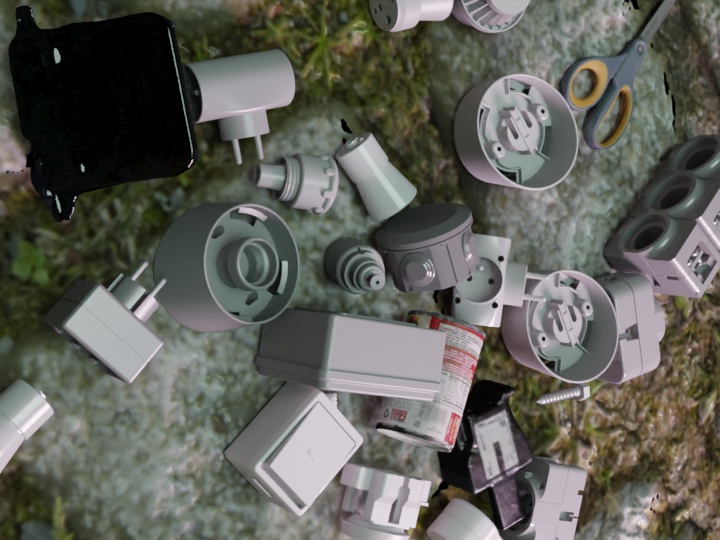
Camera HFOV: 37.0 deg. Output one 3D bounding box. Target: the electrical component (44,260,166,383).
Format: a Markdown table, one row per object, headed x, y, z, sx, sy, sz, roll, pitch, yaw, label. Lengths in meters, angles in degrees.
| x | y | z | sx | sy | sz | roll | pitch | yaw | label |
| --- | --- | --- | --- | --- | --- | --- | --- | --- | --- |
| -0.169 | 0.028 | 0.761 | 0.065 | 0.047 | 0.076 | 47 | 70 | -26 | electrical component |

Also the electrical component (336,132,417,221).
| x | y | z | sx | sy | sz | roll | pitch | yaw | label |
| --- | --- | --- | --- | --- | --- | --- | --- | --- | --- |
| 0.010 | -0.078 | 0.869 | 0.044 | 0.044 | 0.065 | -43 | 110 | -22 | electrical component |

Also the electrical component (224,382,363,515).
| x | y | z | sx | sy | sz | roll | pitch | yaw | label |
| --- | --- | --- | --- | --- | --- | --- | --- | --- | --- |
| -0.045 | 0.133 | 0.839 | 0.096 | 0.061 | 0.061 | -48 | 116 | -20 | electrical component |

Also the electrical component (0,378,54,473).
| x | y | z | sx | sy | sz | roll | pitch | yaw | label |
| --- | --- | --- | --- | --- | --- | --- | --- | --- | --- |
| -0.241 | 0.106 | 0.727 | 0.065 | 0.044 | 0.044 | -47 | 116 | -25 | electrical component |

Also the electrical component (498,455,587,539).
| x | y | z | sx | sy | sz | roll | pitch | yaw | label |
| --- | --- | --- | --- | --- | --- | --- | --- | --- | --- |
| 0.162 | 0.217 | 0.982 | 0.056 | 0.050 | 0.089 | 14 | 86 | -32 | electrical component |

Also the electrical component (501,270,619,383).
| x | y | z | sx | sy | sz | roll | pitch | yaw | label |
| --- | --- | --- | --- | --- | --- | --- | --- | --- | --- |
| 0.179 | 0.048 | 0.970 | 0.099 | 0.064 | 0.099 | -3 | 95 | -32 | electrical component |

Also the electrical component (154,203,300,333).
| x | y | z | sx | sy | sz | roll | pitch | yaw | label |
| --- | --- | --- | --- | --- | --- | --- | --- | --- | --- |
| -0.097 | -0.003 | 0.808 | 0.099 | 0.064 | 0.099 | 4 | 84 | -43 | electrical component |

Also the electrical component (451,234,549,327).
| x | y | z | sx | sy | sz | roll | pitch | yaw | label |
| --- | --- | --- | --- | --- | --- | --- | --- | --- | --- |
| 0.122 | 0.011 | 0.929 | 0.079 | 0.044 | 0.077 | 7 | 90 | 10 | electrical component |

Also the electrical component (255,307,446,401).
| x | y | z | sx | sy | sz | roll | pitch | yaw | label |
| --- | --- | --- | --- | --- | --- | --- | --- | --- | --- |
| -0.008 | 0.063 | 0.829 | 0.109 | 0.109 | 0.056 | 10 | 86 | -32 | electrical component |

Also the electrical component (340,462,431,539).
| x | y | z | sx | sy | sz | roll | pitch | yaw | label |
| --- | --- | --- | --- | --- | --- | --- | --- | --- | --- |
| 0.017 | 0.194 | 0.886 | 0.078 | 0.058 | 0.057 | 18 | 81 | -32 | electrical component |

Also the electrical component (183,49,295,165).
| x | y | z | sx | sy | sz | roll | pitch | yaw | label |
| --- | --- | --- | --- | --- | --- | --- | --- | --- | --- |
| -0.089 | -0.119 | 0.801 | 0.077 | 0.043 | 0.079 | -16 | 103 | -30 | electrical component |

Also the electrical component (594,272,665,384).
| x | y | z | sx | sy | sz | roll | pitch | yaw | label |
| --- | --- | --- | --- | --- | --- | --- | --- | --- | --- |
| 0.248 | 0.053 | 1.019 | 0.059 | 0.054 | 0.095 | -16 | 102 | -30 | electrical component |

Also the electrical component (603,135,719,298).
| x | y | z | sx | sy | sz | roll | pitch | yaw | label |
| --- | --- | --- | --- | --- | --- | --- | --- | --- | --- |
| 0.312 | -0.054 | 1.030 | 0.061 | 0.089 | 0.150 | 46 | 71 | -26 | electrical component |

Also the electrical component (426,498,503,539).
| x | y | z | sx | sy | sz | roll | pitch | yaw | label |
| --- | --- | --- | --- | --- | --- | --- | --- | --- | --- |
| 0.102 | 0.273 | 0.948 | 0.073 | 0.052 | 0.138 | -46 | 116 | -20 | electrical component |

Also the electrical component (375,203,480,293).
| x | y | z | sx | sy | sz | roll | pitch | yaw | label |
| --- | --- | --- | --- | --- | --- | --- | --- | --- | --- |
| 0.057 | -0.020 | 0.880 | 0.080 | 0.080 | 0.051 | -29 | 114 | -27 | electrical component |

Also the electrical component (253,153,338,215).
| x | y | z | sx | sy | sz | roll | pitch | yaw | label |
| --- | --- | --- | --- | --- | --- | --- | --- | --- | --- |
| -0.051 | -0.069 | 0.830 | 0.062 | 0.048 | 0.048 | 7 | 90 | -25 | electrical component |

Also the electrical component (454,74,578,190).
| x | y | z | sx | sy | sz | roll | pitch | yaw | label |
| --- | --- | --- | --- | --- | --- | --- | --- | --- | --- |
| 0.133 | -0.119 | 0.927 | 0.099 | 0.064 | 0.099 | -3 | 96 | -32 | electrical component |

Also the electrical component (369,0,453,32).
| x | y | z | sx | sy | sz | roll | pitch | yaw | label |
| --- | --- | --- | --- | --- | --- | --- | --- | --- | --- |
| 0.041 | -0.219 | 0.873 | 0.055 | 0.045 | 0.045 | -21 | 105 | -29 | electrical component |

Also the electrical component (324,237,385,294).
| x | y | z | sx | sy | sz | roll | pitch | yaw | label |
| --- | --- | --- | --- | --- | --- | --- | --- | --- | --- |
| 0.000 | 0.000 | 0.850 | 0.040 | 0.078 | 0.040 | -5 | 106 | -19 | electrical component |
